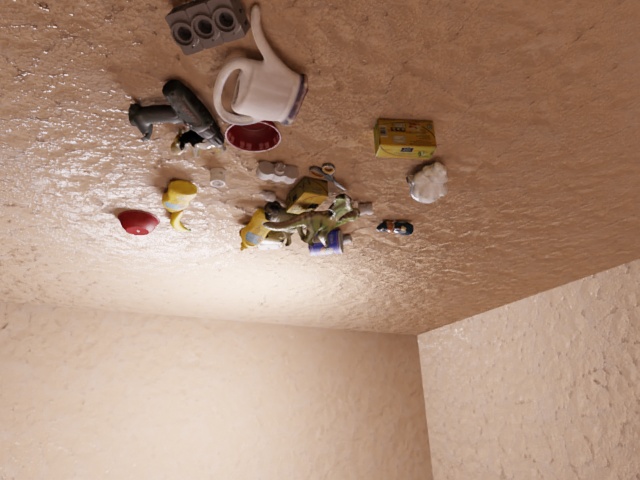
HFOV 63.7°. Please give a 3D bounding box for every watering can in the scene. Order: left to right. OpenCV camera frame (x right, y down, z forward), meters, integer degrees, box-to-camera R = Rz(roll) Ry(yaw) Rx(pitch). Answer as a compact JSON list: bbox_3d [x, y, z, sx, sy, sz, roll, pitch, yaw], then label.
[{"bbox_3d":[-0.128,-0.393,1.250,0.224,0.106,0.340,9,145,-25],"label":"watering can"}]

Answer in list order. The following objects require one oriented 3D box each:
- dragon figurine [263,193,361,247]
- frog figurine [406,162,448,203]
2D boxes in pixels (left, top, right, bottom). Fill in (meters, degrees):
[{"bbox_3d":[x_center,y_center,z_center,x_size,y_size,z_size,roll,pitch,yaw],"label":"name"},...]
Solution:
[{"bbox_3d":[0.006,-0.093,1.842,0.239,0.124,0.409,-44,153,25],"label":"dragon figurine"},{"bbox_3d":[0.380,-0.192,1.744,0.136,0.125,0.158,29,158,-18],"label":"frog figurine"}]
